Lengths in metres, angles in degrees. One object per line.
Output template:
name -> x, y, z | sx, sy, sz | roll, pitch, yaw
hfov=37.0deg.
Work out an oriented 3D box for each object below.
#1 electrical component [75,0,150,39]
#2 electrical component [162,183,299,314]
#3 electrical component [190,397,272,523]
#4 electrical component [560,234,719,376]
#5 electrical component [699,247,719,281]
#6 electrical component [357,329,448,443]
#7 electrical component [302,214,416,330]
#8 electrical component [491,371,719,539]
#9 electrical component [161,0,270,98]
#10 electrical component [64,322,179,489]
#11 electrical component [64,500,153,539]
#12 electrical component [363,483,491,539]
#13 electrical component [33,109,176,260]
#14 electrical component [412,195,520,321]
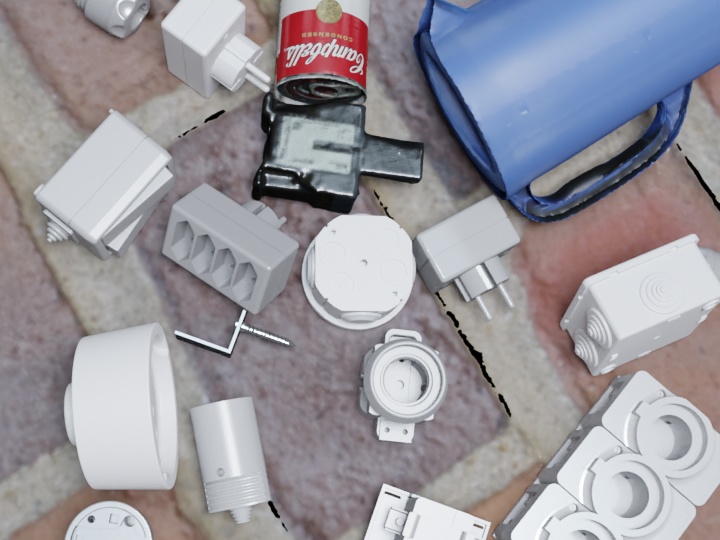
electrical component -> -0.187, -0.200, 0.781 | 0.062, 0.043, 0.043 | 32, 77, 2
electrical component -> -0.081, -0.024, 0.753 | 0.083, 0.047, 0.076 | 33, 42, 12
electrical component -> -0.086, 0.130, 0.726 | 0.043, 0.043, 0.081 | -11, 80, -9
electrical component -> 0.197, 0.027, 0.752 | 0.100, 0.099, 0.048 | -22, 69, -10
electrical component -> 0.270, 0.006, 0.796 | 0.061, 0.035, 0.035 | 18, 77, -5
electrical component -> 0.029, 0.078, 0.743 | 0.058, 0.057, 0.078 | 7, 78, -5
electrical component -> 0.000, 0.000, 0.758 | 0.080, 0.051, 0.080 | 1, 79, -6
electrical component -> 0.176, 0.155, 0.742 | 0.089, 0.061, 0.150 | 41, 77, 3
electrical component -> -0.095, -0.152, 0.761 | 0.076, 0.083, 0.047 | 36, 77, 1
electrical component -> -0.157, 0.090, 0.696 | 0.060, 0.108, 0.108 | -6, 79, -2
electrical component -> -0.162, 0.179, 0.705 | 0.055, 0.047, 0.055 | 1, 79, -6
electrical component -> 0.034, 0.213, 0.713 | 0.079, 0.063, 0.121 | 20, 77, -2
electrical component -> -0.175, -0.050, 0.742 | 0.061, 0.061, 0.096 | 39, 77, 2
electrical component -> 0.083, -0.002, 0.770 | 0.066, 0.047, 0.076 | -28, 83, -11
